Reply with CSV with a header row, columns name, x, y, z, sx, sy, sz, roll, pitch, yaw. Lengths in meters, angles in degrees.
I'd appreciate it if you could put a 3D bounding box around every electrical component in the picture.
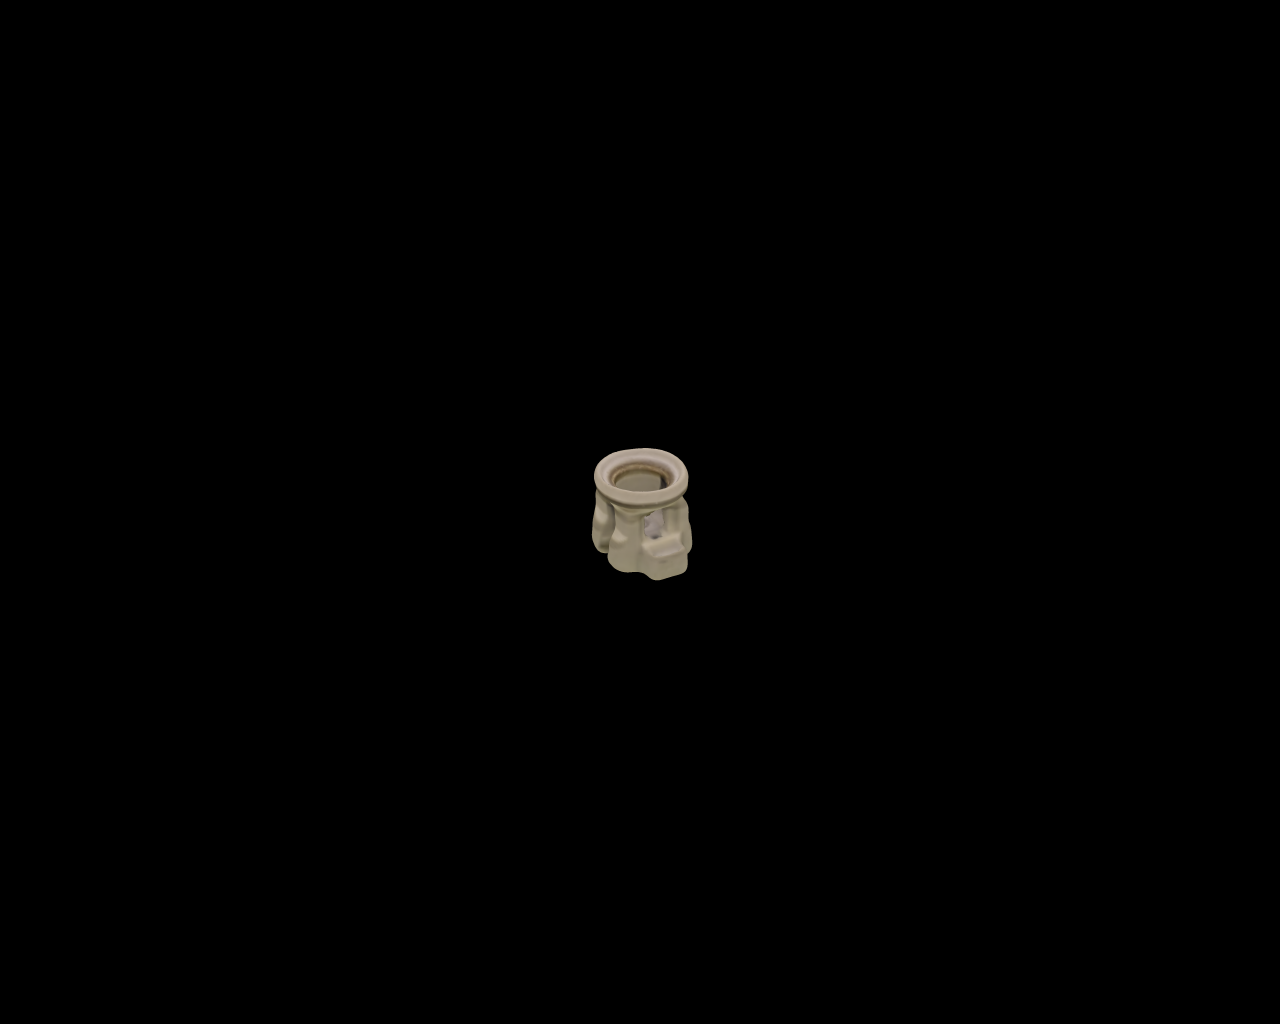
name,x,y,z,sx,sy,sz,roll,pitch,yaw
electrical component,0.001,-0.003,0.650,0.058,0.056,0.078,-16,37,-22
